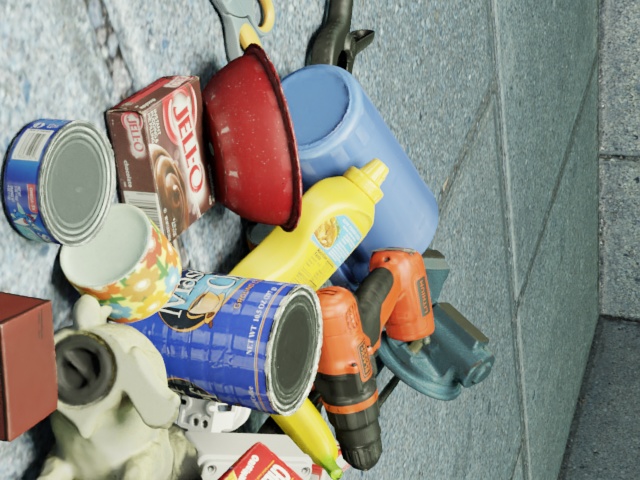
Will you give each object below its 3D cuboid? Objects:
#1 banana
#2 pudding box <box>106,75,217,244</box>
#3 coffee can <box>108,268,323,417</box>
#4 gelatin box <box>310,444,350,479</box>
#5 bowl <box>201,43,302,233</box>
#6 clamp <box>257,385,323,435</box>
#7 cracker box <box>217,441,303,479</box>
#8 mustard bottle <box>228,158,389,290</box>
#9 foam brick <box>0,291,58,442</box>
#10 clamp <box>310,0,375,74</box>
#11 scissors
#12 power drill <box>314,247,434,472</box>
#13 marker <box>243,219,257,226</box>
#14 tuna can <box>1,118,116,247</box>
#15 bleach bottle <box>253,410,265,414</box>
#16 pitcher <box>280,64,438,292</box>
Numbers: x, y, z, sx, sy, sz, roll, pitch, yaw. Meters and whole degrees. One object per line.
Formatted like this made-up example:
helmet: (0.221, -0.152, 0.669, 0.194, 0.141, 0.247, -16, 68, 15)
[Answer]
banana: (-0.042, 0.134, 0.974, 0.037, 0.198, 0.070, -39, 175, -15)
pudding box: (-0.122, -0.064, 0.838, 0.090, 0.039, 0.113, -49, 140, -56)
coffee can: (-0.081, 0.077, 0.842, 0.102, 0.140, 0.103, 7, 90, -68)
gelatin box: (-0.015, 0.237, 1.145, 0.089, 0.073, 0.030, -22, 117, -66)
bowl: (-0.065, -0.080, 0.890, 0.162, 0.055, 0.162, 167, -90, -75)
clamp: (-0.051, 0.233, 1.044, 0.210, 0.036, 0.164, -58, 156, -11)
cracker box: (-0.108, 0.268, 0.781, 0.214, 0.072, 0.164, -54, 172, 33)
mustard bottle: (-0.007, 0.001, 0.974, 0.191, 0.058, 0.096, -47, 150, -3)
foam brick: (-0.201, 0.077, 0.667, 0.052, 0.051, 0.078, -33, 126, -63)
clamp: (0.024, -0.208, 1.158, 0.120, 0.039, 0.171, 52, 48, -53)
scissors: (-0.078, -0.222, 0.932, 0.201, 0.016, 0.096, 69, 34, -50)
power drill: (0.053, 0.103, 1.029, 0.187, 0.057, 0.184, -46, 130, -55)
marker: (-0.066, -0.071, 0.998, 0.020, 0.020, 0.121, -41, 133, -59)
tuna can: (-0.175, -0.039, 0.720, 0.086, 0.034, 0.086, 7, 90, -68)
bleach bottle: (-0.019, 0.132, 1.120, 0.250, 0.068, 0.102, -17, 118, -62)
pitcher: (0.027, -0.061, 1.093, 0.149, 0.145, 0.242, 58, 4, 34)
